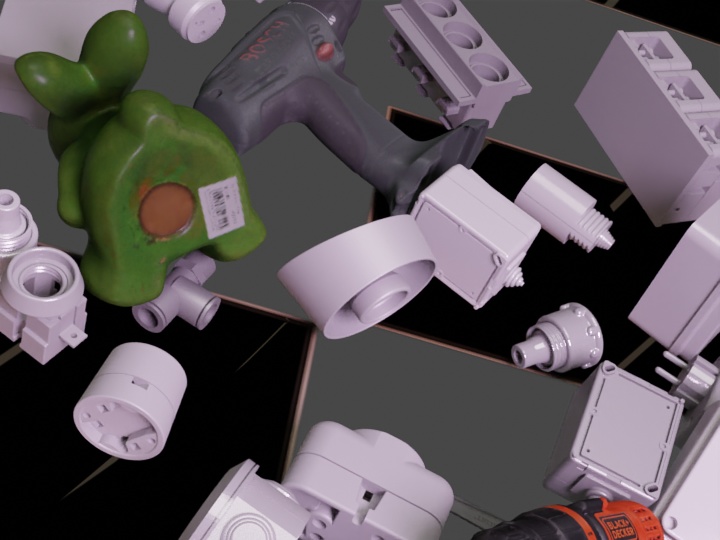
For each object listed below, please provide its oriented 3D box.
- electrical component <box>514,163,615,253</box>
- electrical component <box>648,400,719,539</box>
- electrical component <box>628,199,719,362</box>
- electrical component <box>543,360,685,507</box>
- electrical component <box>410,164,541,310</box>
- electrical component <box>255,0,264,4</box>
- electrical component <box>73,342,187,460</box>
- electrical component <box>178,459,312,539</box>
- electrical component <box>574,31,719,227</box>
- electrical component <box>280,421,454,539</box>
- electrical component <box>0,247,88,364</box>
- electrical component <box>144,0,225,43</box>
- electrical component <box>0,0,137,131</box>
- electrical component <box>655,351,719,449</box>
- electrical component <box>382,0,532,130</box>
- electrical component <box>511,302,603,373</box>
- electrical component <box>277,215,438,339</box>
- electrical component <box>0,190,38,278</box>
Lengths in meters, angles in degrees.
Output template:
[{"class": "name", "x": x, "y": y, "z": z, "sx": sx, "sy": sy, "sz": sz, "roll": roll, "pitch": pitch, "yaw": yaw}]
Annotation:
[{"class": "electrical component", "x": 0.168, "y": -0.044, "z": 0.857, "sx": 0.081, "sy": 0.043, "sz": 0.043, "roll": 38, "pitch": 49, "yaw": 13}, {"class": "electrical component", "x": 0.240, "y": 0.141, "z": 0.687, "sx": 0.078, "sy": 0.057, "sz": 0.113, "roll": 34, "pitch": 77, "yaw": 9}, {"class": "electrical component", "x": 0.262, "y": 0.006, "z": 0.804, "sx": 0.057, "sy": 0.113, "sz": 0.078, "roll": 40, "pitch": 49, "yaw": 18}, {"class": "electrical component", "x": 0.163, "y": 0.121, "z": 0.708, "sx": 0.062, "sy": 0.061, "sz": 0.096, "roll": 27, "pitch": 55, "yaw": 2}, {"class": "electrical component", "x": 0.087, "y": -0.023, "z": 0.796, "sx": 0.096, "sy": 0.061, "sz": 0.061, "roll": 38, "pitch": 49, "yaw": 13}, {"class": "electrical component", "x": -0.104, "y": -0.294, "z": 0.929, "sx": 0.048, "sy": 0.100, "sz": 0.099, "roll": -34, "pitch": 60, "yaw": 9}, {"class": "electrical component", "x": -0.133, "y": 0.076, "z": 0.633, "sx": 0.055, "sy": 0.055, "sz": 0.047, "roll": 22, "pitch": 43, "yaw": -2}, {"class": "electrical component", "x": -0.067, "y": 0.147, "z": 0.581, "sx": 0.051, "sy": 0.080, "sz": 0.080, "roll": 35, "pitch": 48, "yaw": 3}, {"class": "electrical component", "x": 0.263, "y": -0.124, "z": 0.930, "sx": 0.062, "sy": 0.089, "sz": 0.150, "roll": -8, "pitch": 55, "yaw": -26}, {"class": "electrical component", "x": 0.003, "y": 0.134, "z": 0.635, "sx": 0.095, "sy": 0.053, "sz": 0.059, "roll": 27, "pitch": 47, "yaw": 3}, {"class": "electrical component", "x": -0.195, "y": 0.019, "z": 0.656, "sx": 0.066, "sy": 0.055, "sz": 0.048, "roll": 36, "pitch": 48, "yaw": 10}, {"class": "electrical component", "x": -0.144, "y": -0.220, "z": 0.886, "sx": 0.055, "sy": 0.045, "sz": 0.045, "roll": 43, "pitch": 50, "yaw": 16}, {"class": "electrical component", "x": -0.220, "y": -0.178, "z": 0.809, "sx": 0.089, "sy": 0.061, "sz": 0.150, "roll": 10, "pitch": 49, "yaw": -13}, {"class": "electrical component", "x": 0.248, "y": 0.086, "z": 0.775, "sx": 0.076, "sy": 0.047, "sz": 0.083, "roll": 34, "pitch": 48, "yaw": 9}, {"class": "electrical component", "x": 0.078, "y": -0.180, "z": 0.924, "sx": 0.079, "sy": 0.063, "sz": 0.121, "roll": -16, "pitch": 59, "yaw": -31}, {"class": "electrical component", "x": 0.138, "y": 0.053, "z": 0.764, "sx": 0.062, "sy": 0.048, "sz": 0.048, "roll": -17, "pitch": 59, "yaw": -24}, {"class": "electrical component", "x": 0.000, "y": 0.000, "z": 0.722, "sx": 0.099, "sy": 0.099, "sz": 0.064, "roll": -21, "pitch": 68, "yaw": -34}, {"class": "electrical component", "x": -0.224, "y": -0.024, "z": 0.676, "sx": 0.048, "sy": 0.062, "sz": 0.048, "roll": 11, "pitch": 49, "yaw": -12}]
